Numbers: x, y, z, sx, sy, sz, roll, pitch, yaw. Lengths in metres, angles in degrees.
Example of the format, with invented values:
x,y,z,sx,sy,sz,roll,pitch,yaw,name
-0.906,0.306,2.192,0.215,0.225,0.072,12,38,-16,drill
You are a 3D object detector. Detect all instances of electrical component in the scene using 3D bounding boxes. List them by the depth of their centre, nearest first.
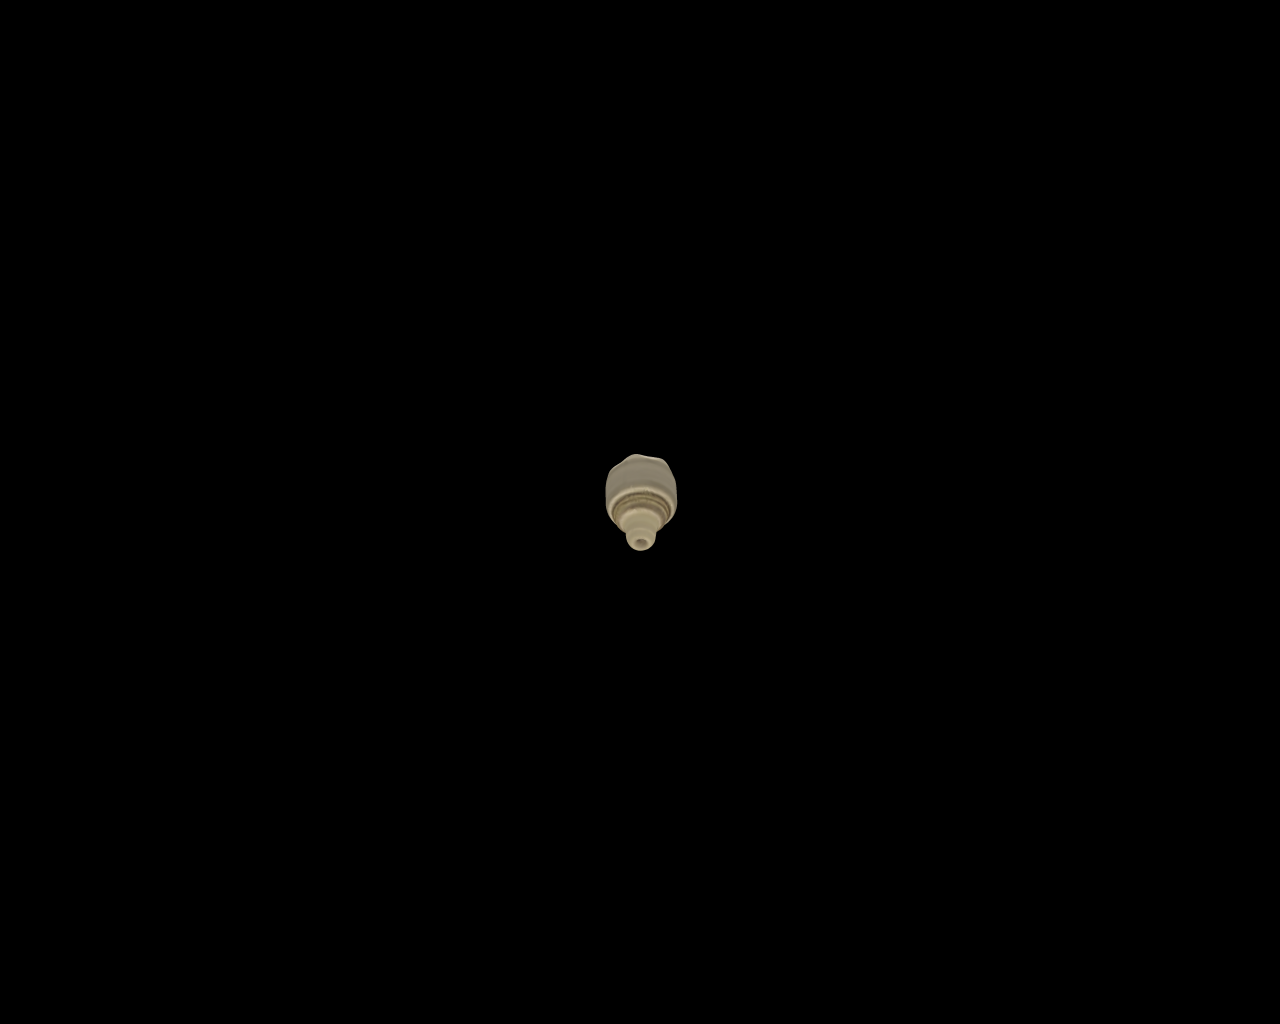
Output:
x,y,z,sx,sy,sz,roll,pitch,yaw,name
0.001,-0.003,0.650,0.043,0.062,0.043,0,-44,0,electrical component
